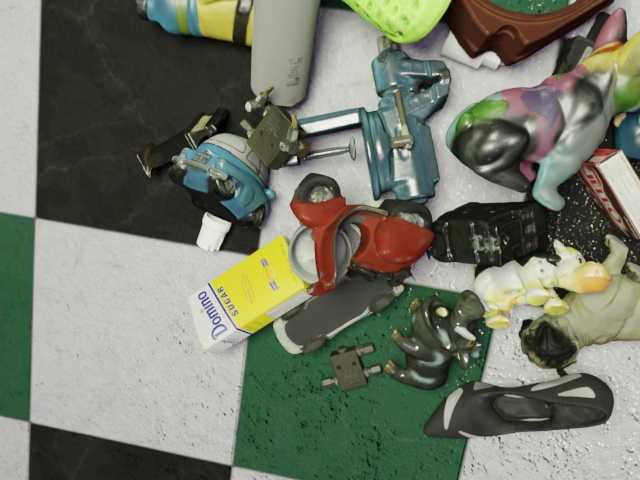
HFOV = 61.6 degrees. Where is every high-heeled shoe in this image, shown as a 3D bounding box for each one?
[{"bbox_3d":[0.258,0.240,0.716,0.249,0.145,0.086,-30,96,11],"label":"high-heeled shoe"}]

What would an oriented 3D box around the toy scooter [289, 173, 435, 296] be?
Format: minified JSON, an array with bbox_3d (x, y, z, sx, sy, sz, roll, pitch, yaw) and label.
[{"bbox_3d":[0.045,0.008,0.629,0.184,0.075,0.135,15,82,-17],"label":"toy scooter"}]

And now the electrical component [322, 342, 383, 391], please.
[{"bbox_3d":[0.042,0.188,0.797,0.094,0.021,0.063,-19,98,12],"label":"electrical component"}]

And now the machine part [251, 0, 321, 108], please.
[{"bbox_3d":[-0.042,-0.246,0.637,0.079,0.079,0.243,18,143,3],"label":"machine part"}]

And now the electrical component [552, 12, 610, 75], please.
[{"bbox_3d":[0.335,-0.219,0.661,0.075,0.048,0.119,29,105,1],"label":"electrical component"}]

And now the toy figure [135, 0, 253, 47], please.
[{"bbox_3d":[-0.142,-0.296,0.690,0.180,0.082,0.089,0,137,0],"label":"toy figure"}]

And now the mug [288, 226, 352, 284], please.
[{"bbox_3d":[-0.001,-0.002,0.719,0.081,0.107,0.109,-6,97,1],"label":"mug"}]

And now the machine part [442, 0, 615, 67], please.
[{"bbox_3d":[0.229,-0.323,0.610,0.201,0.087,0.201,-31,88,1],"label":"machine part"}]

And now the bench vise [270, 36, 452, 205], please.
[{"bbox_3d":[0.049,-0.143,0.681,0.241,0.129,0.223,-10,97,5],"label":"bench vise"}]

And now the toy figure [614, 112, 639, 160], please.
[{"bbox_3d":[0.404,-0.176,0.657,0.064,0.058,0.154,1,103,-32],"label":"toy figure"}]

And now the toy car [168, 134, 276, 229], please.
[{"bbox_3d":[-0.121,-0.086,0.710,0.109,0.161,0.103,19,74,21],"label":"toy car"}]

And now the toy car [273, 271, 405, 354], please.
[{"bbox_3d":[0.025,0.091,0.764,0.202,0.056,0.073,-34,89,12],"label":"toy car"}]

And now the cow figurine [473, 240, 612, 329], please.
[{"bbox_3d":[0.277,0.046,0.687,0.167,0.098,0.068,-24,136,34],"label":"cow figurine"}]

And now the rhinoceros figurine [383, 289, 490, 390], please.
[{"bbox_3d":[0.153,0.134,0.704,0.112,0.073,0.190,32,137,17],"label":"rhinoceros figurine"}]

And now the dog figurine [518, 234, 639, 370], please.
[{"bbox_3d":[0.383,0.113,0.708,0.172,0.121,0.190,32,118,3],"label":"dog figurine"}]

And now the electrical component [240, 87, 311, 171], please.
[{"bbox_3d":[-0.057,-0.133,0.651,0.078,0.045,0.102,-42,64,20],"label":"electrical component"}]

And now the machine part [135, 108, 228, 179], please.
[{"bbox_3d":[-0.189,-0.136,0.740,0.139,0.084,0.039,-24,123,20],"label":"machine part"}]

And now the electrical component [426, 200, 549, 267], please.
[{"bbox_3d":[0.214,-0.014,0.676,0.115,0.134,0.058,5,111,50],"label":"electrical component"}]

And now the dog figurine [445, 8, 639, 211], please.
[{"bbox_3d":[0.269,-0.159,0.601,0.191,0.108,0.219,21,115,-16],"label":"dog figurine"}]
